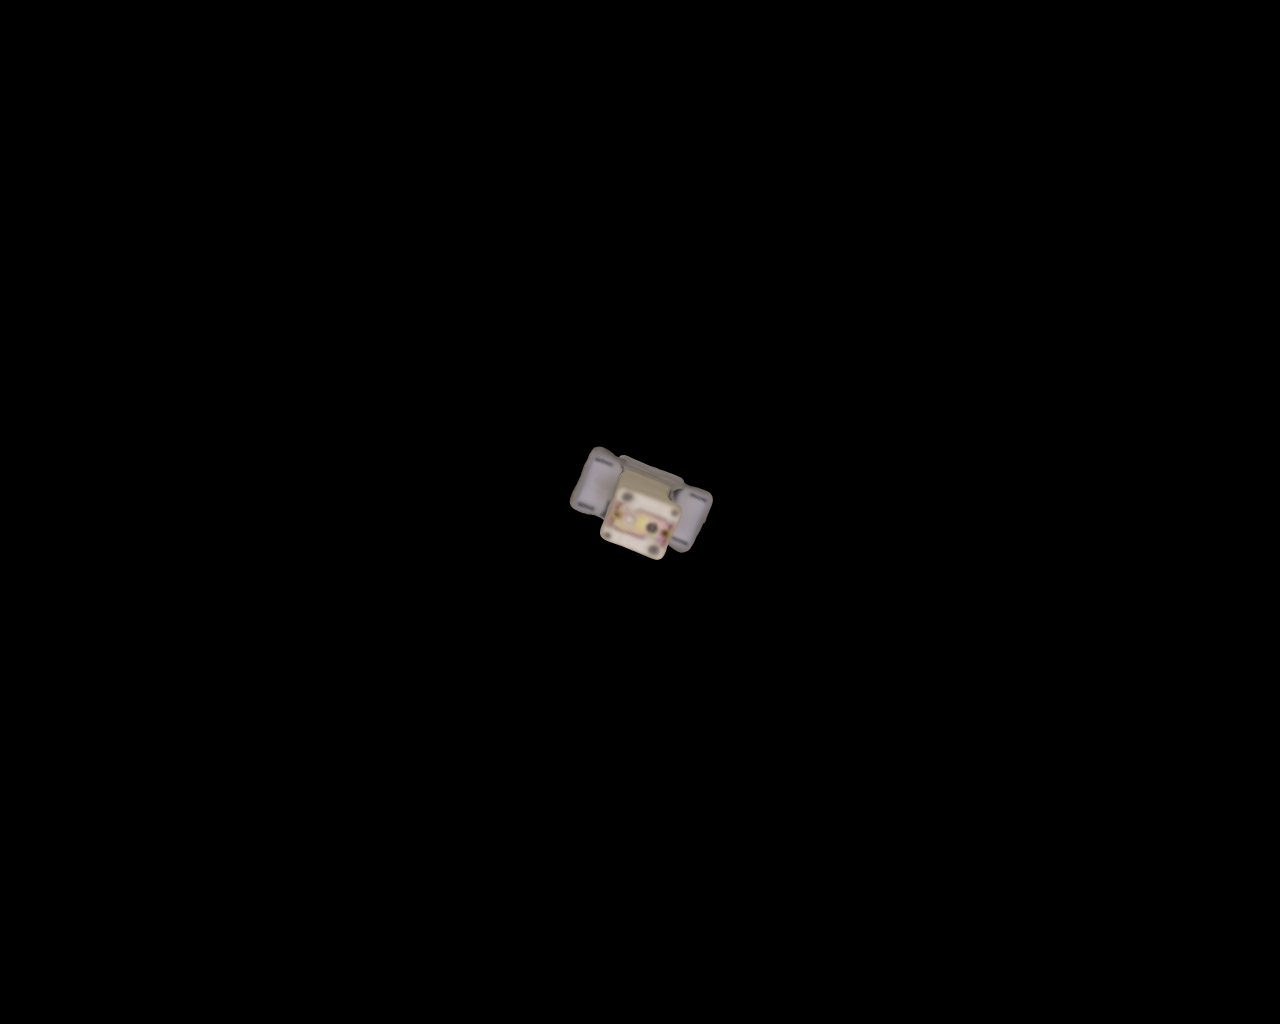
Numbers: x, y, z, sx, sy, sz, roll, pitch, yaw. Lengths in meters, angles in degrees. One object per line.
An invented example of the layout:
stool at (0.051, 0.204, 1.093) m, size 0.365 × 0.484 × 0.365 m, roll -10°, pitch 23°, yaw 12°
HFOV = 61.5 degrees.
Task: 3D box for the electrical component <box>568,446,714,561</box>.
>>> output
electrical component at (0.001, -0.003, 0.650) m, size 0.081 × 0.042 × 0.064 m, roll 21°, pitch 18°, yaw -7°
